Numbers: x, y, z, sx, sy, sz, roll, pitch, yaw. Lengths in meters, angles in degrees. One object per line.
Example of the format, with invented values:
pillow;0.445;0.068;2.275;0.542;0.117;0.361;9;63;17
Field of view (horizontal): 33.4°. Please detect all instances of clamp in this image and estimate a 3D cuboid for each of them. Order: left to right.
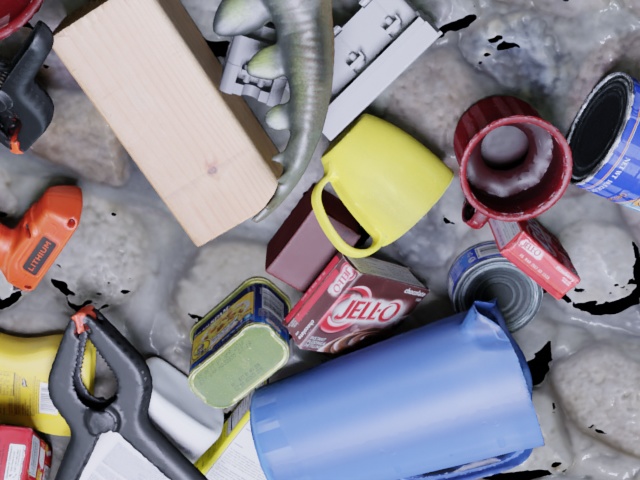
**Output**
clamp;-0.247;-0.125;0.843;0.120;0.039;0.171;11;155;15
clamp;-0.180;0.162;0.959;0.164;0.036;0.210;-3;103;6

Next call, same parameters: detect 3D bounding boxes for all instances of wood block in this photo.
wood block;-0.120;-0.111;0.876;0.091;0.090;0.206;-29;112;10

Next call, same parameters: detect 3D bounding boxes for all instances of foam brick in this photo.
foam brick;-0.006;0.001;0.952;0.053;0.051;0.078;32;110;-16

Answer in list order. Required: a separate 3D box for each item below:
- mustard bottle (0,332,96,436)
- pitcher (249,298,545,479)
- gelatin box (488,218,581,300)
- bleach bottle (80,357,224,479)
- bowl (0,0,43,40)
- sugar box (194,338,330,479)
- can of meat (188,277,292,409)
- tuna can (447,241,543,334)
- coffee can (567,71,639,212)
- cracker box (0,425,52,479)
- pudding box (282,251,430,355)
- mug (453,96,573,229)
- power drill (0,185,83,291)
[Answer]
mustard bottle;-0.309;0.129;0.997;0.191;0.058;0.096;6;115;-5
pitcher;0.070;0.157;0.945;0.243;0.145;0.149;-18;80;8
gelatin box;0.186;0.004;0.938;0.073;0.089;0.030;38;108;-17
bleach bottle;-0.208;0.231;1.047;0.102;0.068;0.251;39;110;-14
bowl;-0.283;-0.236;0.832;0.162;0.055;0.162;-1;115;-2
sugar box;-0.039;0.187;1.041;0.093;0.048;0.176;33;106;-16
can of meat;-0.073;0.095;0.975;0.102;0.084;0.057;-40;110;15
tuna can;0.162;0.046;0.987;0.086;0.034;0.086;-1;115;-2
coffee can;0.292;-0.068;0.900;0.140;0.103;0.103;22;112;-11
cracker box;-0.363;0.203;0.973;0.213;0.164;0.072;7;73;-6
pudding box;0.033;0.059;0.957;0.113;0.039;0.090;13;123;-52
mug;0.154;-0.063;0.910;0.093;0.081;0.117;20;112;-11
power drill;-0.298;-0.041;0.888;0.187;0.057;0.185;24;126;-25
